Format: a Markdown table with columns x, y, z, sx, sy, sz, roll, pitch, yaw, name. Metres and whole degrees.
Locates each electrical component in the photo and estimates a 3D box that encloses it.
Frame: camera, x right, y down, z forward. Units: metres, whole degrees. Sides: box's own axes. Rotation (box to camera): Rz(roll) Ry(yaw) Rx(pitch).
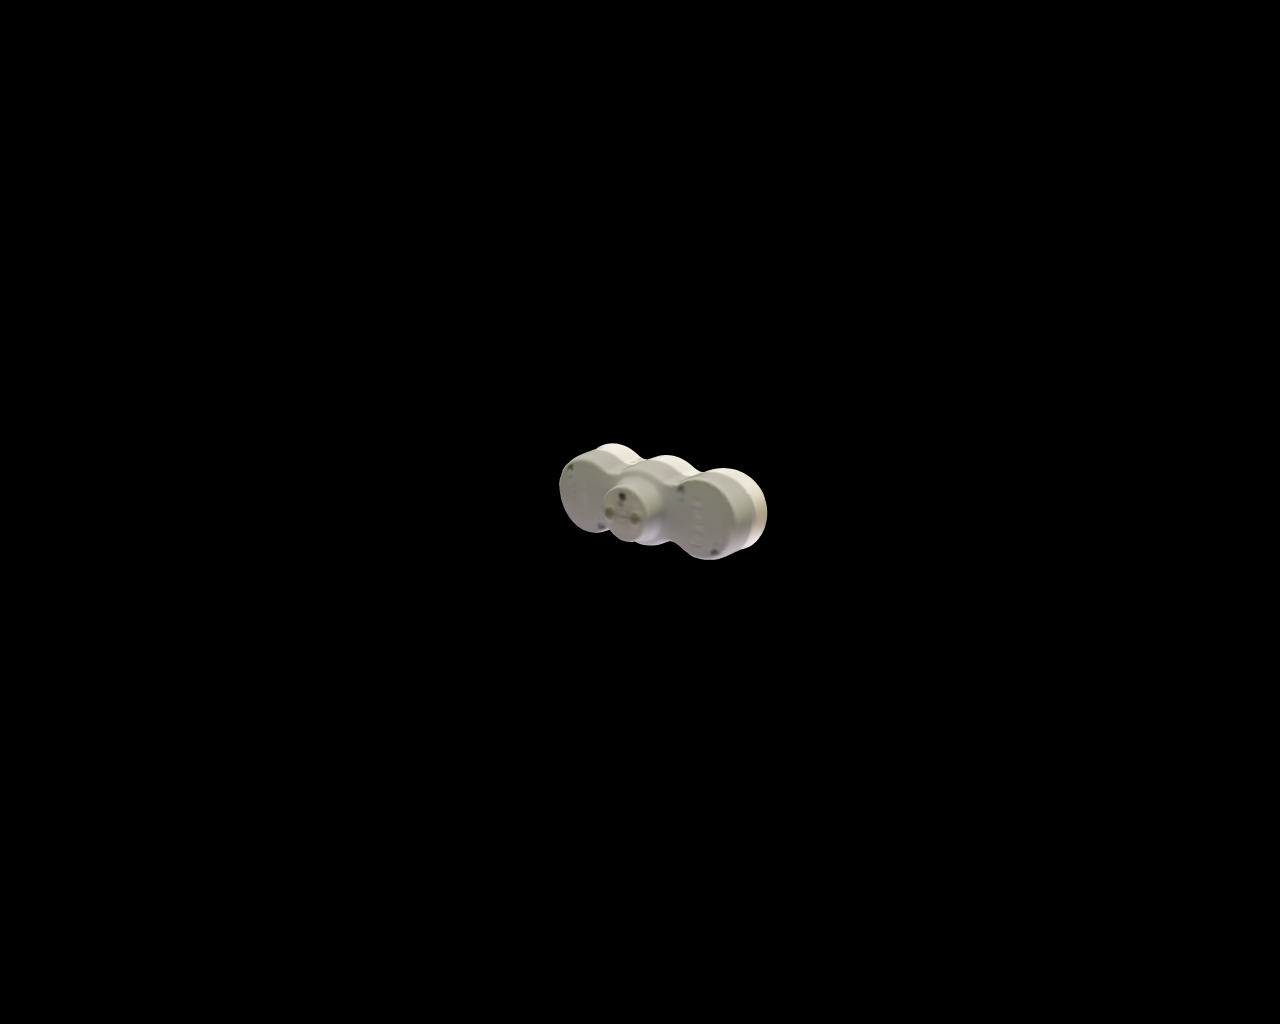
| x | y | z | sx | sy | sz | roll | pitch | yaw | name |
| --- | --- | --- | --- | --- | --- | --- | --- | --- | --- |
| 0.001 | -0.003 | 0.650 | 0.138 | 0.052 | 0.074 | 14 | 22 | 36 | electrical component |
